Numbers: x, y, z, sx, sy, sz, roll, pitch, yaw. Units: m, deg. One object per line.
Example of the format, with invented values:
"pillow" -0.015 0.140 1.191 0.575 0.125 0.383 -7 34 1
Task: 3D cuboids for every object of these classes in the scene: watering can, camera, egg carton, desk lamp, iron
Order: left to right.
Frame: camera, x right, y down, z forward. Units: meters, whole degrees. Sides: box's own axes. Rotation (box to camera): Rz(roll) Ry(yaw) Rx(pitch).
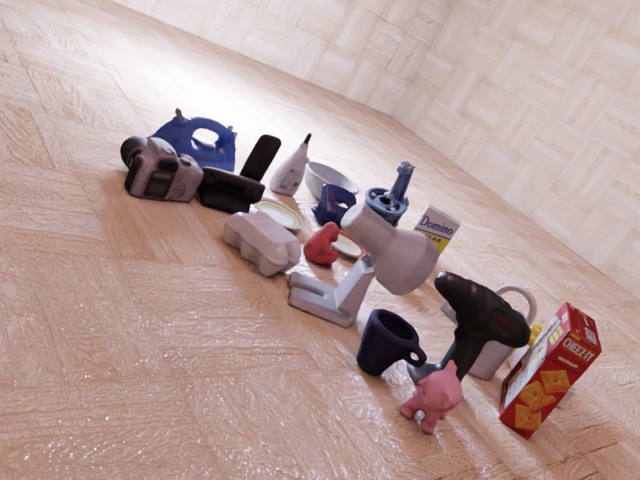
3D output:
"camera" -0.318 -0.153 1.122 0.144 0.100 0.136 4 33 -49
"iron" -0.259 -0.218 1.290 0.118 0.141 0.259 41 23 26
"egg carton" -0.108 0.004 1.088 0.150 0.069 0.107 38 22 20
"desk lamp" 0.078 0.049 1.028 0.204 0.213 0.118 23 22 -17
"watering can" 0.354 0.171 1.140 0.101 0.194 0.173 34 21 10

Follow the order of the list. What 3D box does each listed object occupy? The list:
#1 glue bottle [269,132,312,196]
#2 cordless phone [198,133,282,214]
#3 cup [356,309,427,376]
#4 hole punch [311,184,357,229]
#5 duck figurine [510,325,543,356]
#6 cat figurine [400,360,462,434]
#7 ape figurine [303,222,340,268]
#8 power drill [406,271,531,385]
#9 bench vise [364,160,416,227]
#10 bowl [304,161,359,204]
"glue bottle" -0.062 -0.195 1.454 0.078 0.173 0.037 11 28 -40
"cordless phone" -0.171 -0.154 1.201 0.148 0.185 0.094 14 26 -36
"cup" 0.112 0.183 0.935 0.117 0.095 0.092 41 24 27
"hole punch" 0.046 -0.077 1.443 0.109 0.091 0.101 18 24 -28
"duck figurine" 0.483 0.232 1.322 0.077 0.086 0.105 35 21 13
"cat figurine" 0.185 0.233 0.886 0.067 0.117 0.128 36 22 16
"ape figurine" 0.011 0.004 1.211 0.076 0.092 0.077 20 23 -24
"power drill" 0.242 0.168 0.982 0.230 0.208 0.075 19 23 -26
"bench vise" 0.197 -0.128 1.574 0.121 0.219 0.208 32 21 7
"bowl" 0.021 -0.147 1.590 0.168 0.074 0.167 26 21 -11
